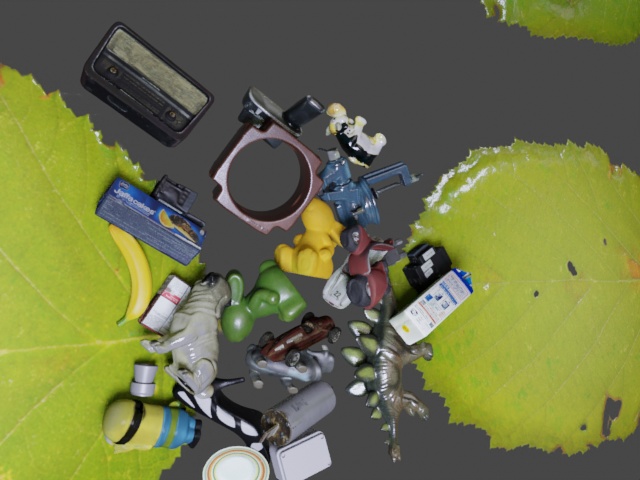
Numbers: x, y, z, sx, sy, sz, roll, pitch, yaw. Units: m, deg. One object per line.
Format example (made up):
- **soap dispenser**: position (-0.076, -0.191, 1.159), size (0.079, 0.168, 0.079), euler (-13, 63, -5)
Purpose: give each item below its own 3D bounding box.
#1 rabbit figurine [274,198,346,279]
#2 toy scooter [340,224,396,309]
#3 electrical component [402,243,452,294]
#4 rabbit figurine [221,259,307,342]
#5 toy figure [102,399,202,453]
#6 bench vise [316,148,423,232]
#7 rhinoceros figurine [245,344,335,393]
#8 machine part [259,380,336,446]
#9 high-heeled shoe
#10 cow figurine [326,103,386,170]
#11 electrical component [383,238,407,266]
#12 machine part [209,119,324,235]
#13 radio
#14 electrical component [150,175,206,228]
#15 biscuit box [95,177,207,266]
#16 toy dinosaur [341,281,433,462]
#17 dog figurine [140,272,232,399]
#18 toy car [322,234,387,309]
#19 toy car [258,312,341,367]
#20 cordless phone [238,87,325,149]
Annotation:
- **rabbit figurine**: position (-0.002, -0.004, 1.170), size (0.162, 0.122, 0.173), euler (7, 85, -35)
- **toy scooter**: position (0.116, 0.053, 1.167), size (0.135, 0.075, 0.183), euler (-9, 88, -37)
- **electrical component**: position (0.277, 0.077, 1.351), size (0.115, 0.058, 0.134), euler (-33, 100, -29)
- **rabbit figurine**: position (-0.134, 0.129, 1.094), size (0.170, 0.121, 0.159), euler (-37, 99, -12)
- **toy figure**: position (-0.306, 0.337, 0.989), size (0.180, 0.082, 0.089), euler (16, 112, -23)
- **bench vise**: position (0.108, -0.127, 1.231), size (0.241, 0.129, 0.223), euler (-21, 103, -5)
- **rhinoceros figurine**: position (-0.061, 0.259, 1.125), size (0.190, 0.112, 0.073), euler (6, 111, -13)
- **machine part**: position (-0.041, 0.349, 1.099), size (0.243, 0.079, 0.079), euler (-11, 89, -56)
- **high-heeled shoe**: position (-0.191, 0.366, 1.069), size (0.145, 0.086, 0.248), euler (-15, 109, 1)
- **cow figurine**: position (0.070, -0.244, 1.274), size (0.167, 0.068, 0.098), euler (35, 75, -20)
- **electrical component**: position (0.170, 0.032, 1.318), size (0.094, 0.021, 0.063), euler (-21, 94, -29)
- **machine part**: position (-0.111, -0.130, 1.113), size (0.201, 0.087, 0.201), euler (35, 94, -25)
- **radio**: position (-0.339, -0.295, 1.053), size (0.229, 0.073, 0.131), euler (36, 69, -20)
- **electrical component**: position (-0.273, -0.074, 1.062), size (0.119, 0.075, 0.048), euler (30, 71, -18)
- **biscuit box**: position (-0.321, -0.034, 1.029), size (0.202, 0.063, 0.059), euler (34, 34, -21)
- **toy dinosaur**: position (0.155, 0.258, 1.240), size (0.198, 0.105, 0.471), euler (10, 68, -23)
- **dog figurine**: position (-0.209, 0.174, 1.004), size (0.190, 0.121, 0.172), euler (-44, 115, -28)
- **toy car**: position (0.083, 0.068, 1.229), size (0.074, 0.056, 0.202), euler (31, 68, 19)
- **toy car**: position (-0.040, 0.200, 1.116), size (0.202, 0.089, 0.053), euler (-15, 127, -50)
- **cordless phone**: position (-0.080, -0.277, 1.126), size (0.146, 0.184, 0.089), euler (38, 67, -20)
